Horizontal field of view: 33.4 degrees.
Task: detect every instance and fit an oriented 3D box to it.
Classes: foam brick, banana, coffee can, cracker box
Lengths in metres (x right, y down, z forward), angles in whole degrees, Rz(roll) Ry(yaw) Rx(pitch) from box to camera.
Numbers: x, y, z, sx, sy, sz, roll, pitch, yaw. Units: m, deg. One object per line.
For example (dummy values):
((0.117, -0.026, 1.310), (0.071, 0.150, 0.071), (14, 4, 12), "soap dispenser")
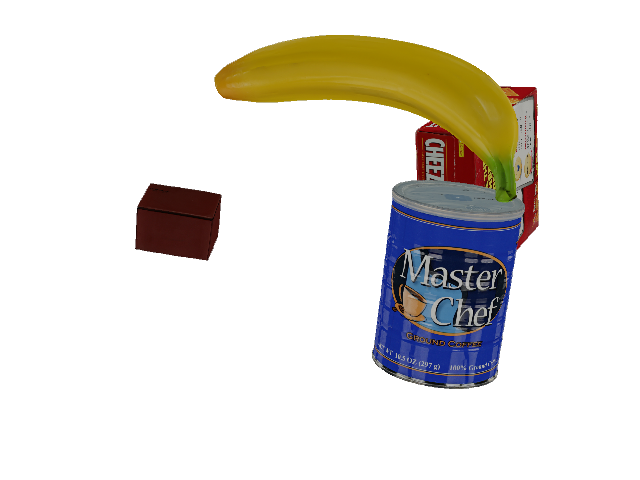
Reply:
((-0.143, -0.019, 1.084), (0.078, 0.051, 0.053), (9, 31, 3), "foam brick")
((0.033, -0.084, 0.602), (0.198, 0.069, 0.037), (22, -30, 27), "banana")
((0.099, 0.032, 0.841), (0.103, 0.140, 0.103), (6, 15, -2), "coffee can")
((0.168, -0.061, 1.118), (0.072, 0.164, 0.213), (6, 21, 27), "cracker box")
